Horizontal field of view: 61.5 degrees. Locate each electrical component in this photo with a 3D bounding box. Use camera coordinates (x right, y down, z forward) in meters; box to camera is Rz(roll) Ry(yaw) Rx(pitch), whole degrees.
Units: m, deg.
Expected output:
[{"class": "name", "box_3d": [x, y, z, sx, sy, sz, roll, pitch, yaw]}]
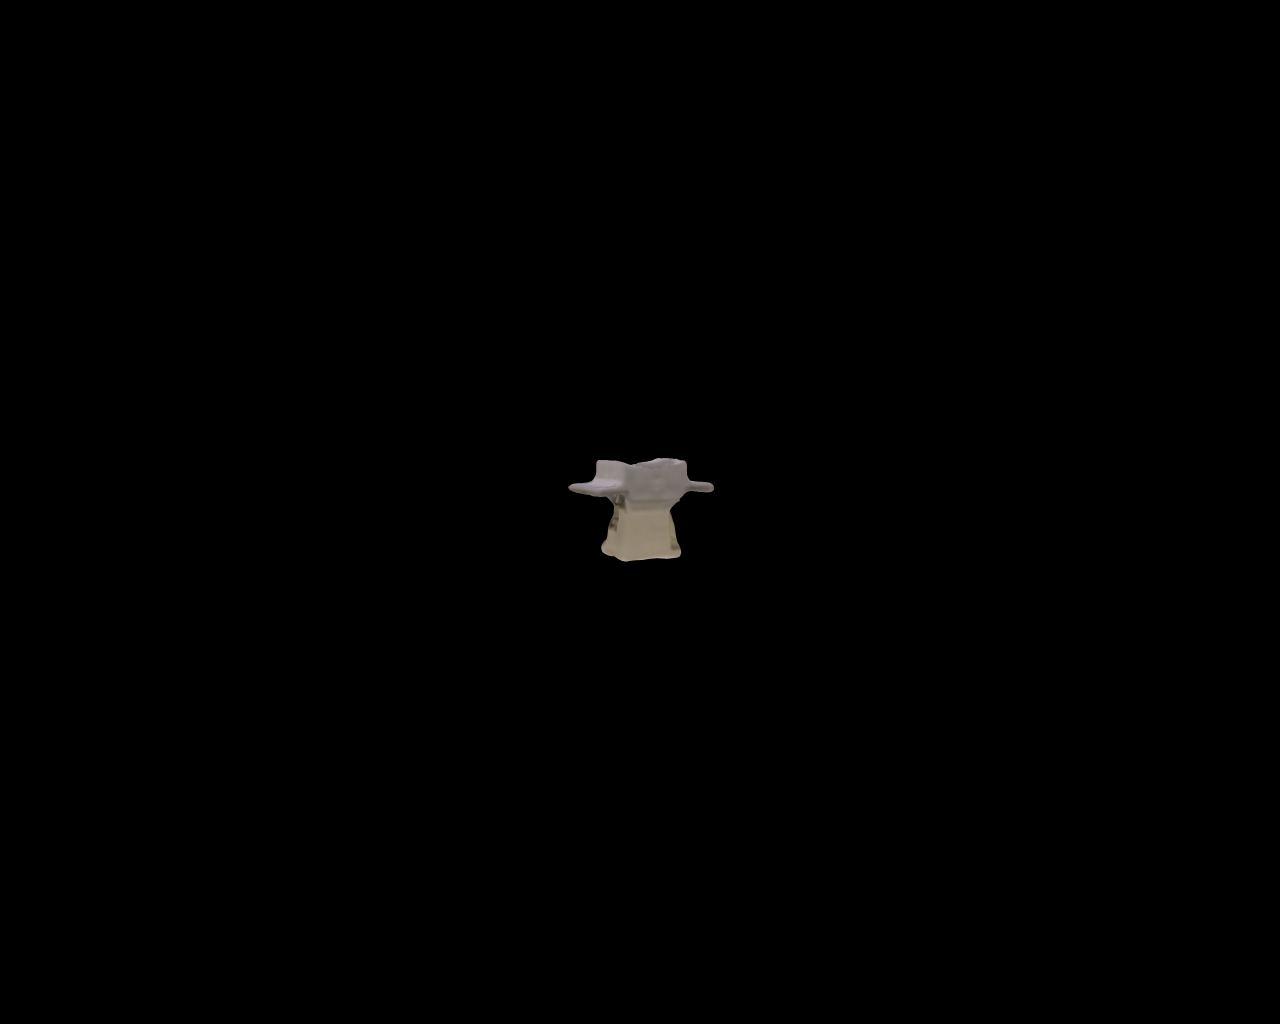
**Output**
[{"class": "electrical component", "box_3d": [0.001, -0.003, 0.650, 0.081, 0.063, 0.042, -3, 8, -26]}]
